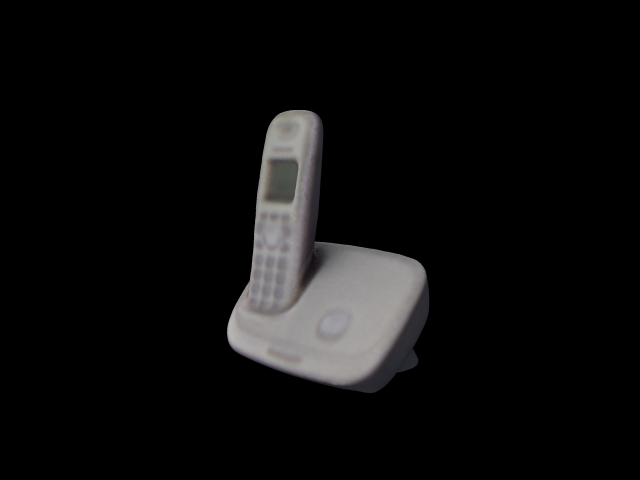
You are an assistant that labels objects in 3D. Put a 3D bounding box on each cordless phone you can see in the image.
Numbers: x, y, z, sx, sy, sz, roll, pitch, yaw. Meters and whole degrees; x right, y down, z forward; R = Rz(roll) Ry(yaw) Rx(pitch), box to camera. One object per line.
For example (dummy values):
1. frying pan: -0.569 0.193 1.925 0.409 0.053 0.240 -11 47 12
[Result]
1. cordless phone: 0.004 0.001 0.400 0.147 0.185 0.094 7 11 39
